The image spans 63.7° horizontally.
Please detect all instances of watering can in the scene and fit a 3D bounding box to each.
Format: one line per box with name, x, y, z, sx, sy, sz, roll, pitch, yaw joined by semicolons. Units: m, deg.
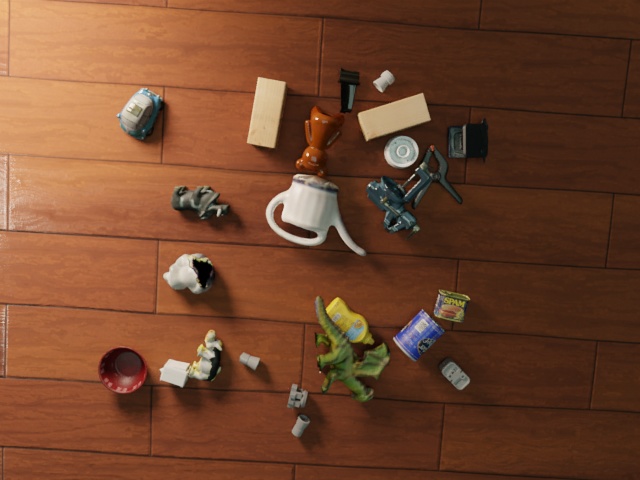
watering can;0.005;-0.083;1.653;0.347;0.104;0.224;16;94;-2

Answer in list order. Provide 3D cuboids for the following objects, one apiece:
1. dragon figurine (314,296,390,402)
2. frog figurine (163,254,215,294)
dragon figurine;0.106;0.367;1.674;0.243;0.124;0.404;-2;110;-2
frog figurine;-0.425;0.116;1.683;0.158;0.125;0.136;-24;107;38
